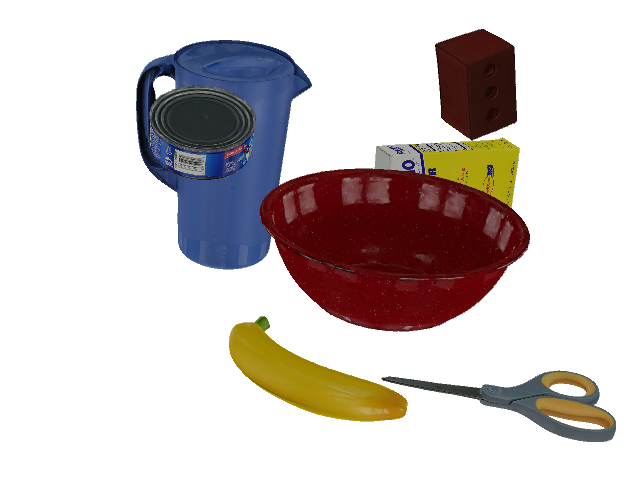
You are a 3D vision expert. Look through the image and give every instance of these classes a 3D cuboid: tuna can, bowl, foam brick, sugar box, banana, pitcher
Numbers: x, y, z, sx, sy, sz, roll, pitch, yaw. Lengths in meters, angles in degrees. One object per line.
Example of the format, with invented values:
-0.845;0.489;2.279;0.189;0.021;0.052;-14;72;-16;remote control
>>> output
-0.097;-0.088;0.871;0.086;0.034;0.086;5;43;-5;tuna can
0.042;0.010;0.648;0.162;0.055;0.162;4;24;-2;bowl
0.140;-0.141;0.958;0.053;0.078;0.051;-23;37;-17;foam brick
0.152;-0.071;1.299;0.176;0.093;0.048;-7;25;-22;sugar box
-0.018;0.101;0.852;0.069;0.037;0.198;-24;32;-30;banana
-0.113;-0.095;1.198;0.149;0.243;0.144;29;35;36;pitcher

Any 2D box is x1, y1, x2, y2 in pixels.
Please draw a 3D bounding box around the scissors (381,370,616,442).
0.163;0.130;0.947;0.202;0.016;0.096;16;29;15;scissors
